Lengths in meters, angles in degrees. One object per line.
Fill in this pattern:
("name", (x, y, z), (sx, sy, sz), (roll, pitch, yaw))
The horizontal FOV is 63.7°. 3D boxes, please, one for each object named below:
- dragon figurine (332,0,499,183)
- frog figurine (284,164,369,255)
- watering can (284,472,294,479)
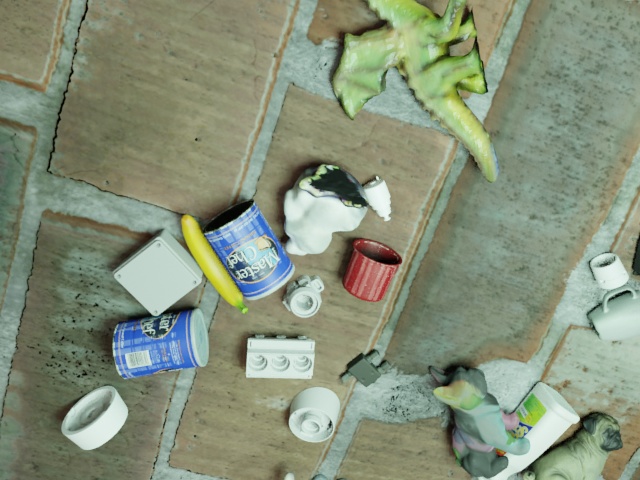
("dragon figurine", (0.142, -0.263, 0.830), (0.242, 0.124, 0.405), (-10, 108, 16))
("frog figurine", (0.003, -0.044, 0.880), (0.137, 0.126, 0.156), (6, 138, -19))
("watering can", (-0.029, 0.641, 1.075), (0.224, 0.106, 0.342), (18, 113, 0))
